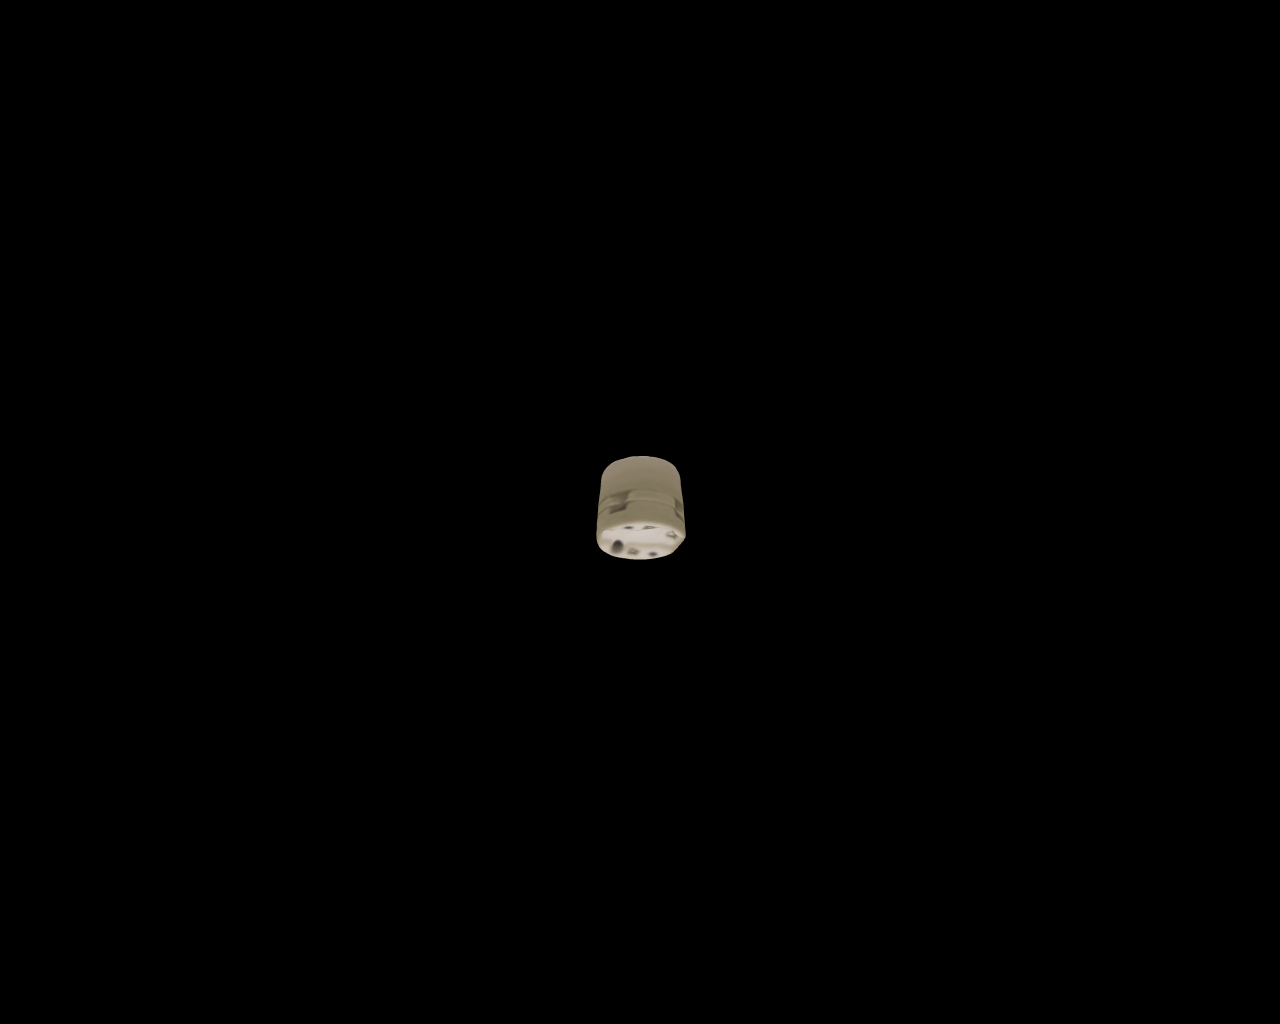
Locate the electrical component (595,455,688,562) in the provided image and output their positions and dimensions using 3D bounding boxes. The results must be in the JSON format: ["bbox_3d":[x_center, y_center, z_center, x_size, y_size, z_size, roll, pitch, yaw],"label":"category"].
[{"bbox_3d":[0.001,-0.003,0.650,0.055,0.047,0.055,0,-28,0],"label":"electrical component"}]
